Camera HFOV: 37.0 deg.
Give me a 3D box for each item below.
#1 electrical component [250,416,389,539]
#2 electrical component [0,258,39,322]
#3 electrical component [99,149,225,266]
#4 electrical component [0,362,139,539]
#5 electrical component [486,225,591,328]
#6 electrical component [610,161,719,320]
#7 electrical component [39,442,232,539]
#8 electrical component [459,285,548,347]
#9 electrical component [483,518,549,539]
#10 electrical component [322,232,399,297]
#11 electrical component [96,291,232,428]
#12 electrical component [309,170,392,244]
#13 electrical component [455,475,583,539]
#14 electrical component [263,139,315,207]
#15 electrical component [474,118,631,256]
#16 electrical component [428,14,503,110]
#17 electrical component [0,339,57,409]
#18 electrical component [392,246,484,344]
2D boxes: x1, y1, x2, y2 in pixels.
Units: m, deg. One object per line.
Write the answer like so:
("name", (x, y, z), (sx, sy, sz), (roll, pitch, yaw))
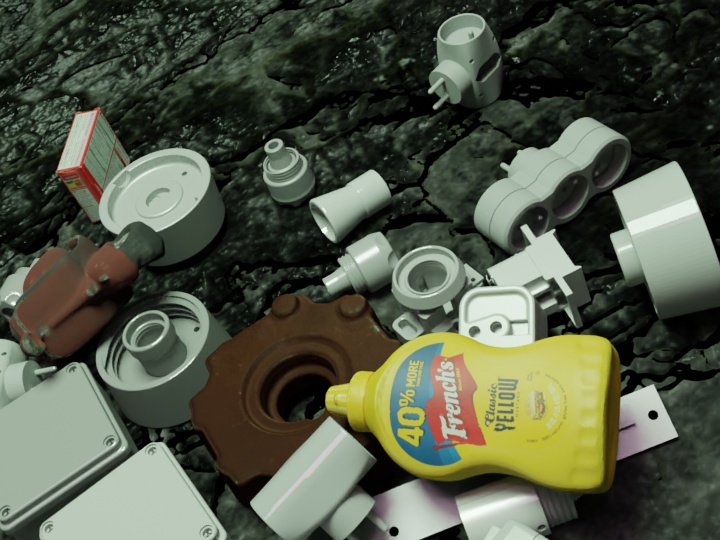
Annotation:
("electrical component", (-0.017, 0.151, 0.705), (0.079, 0.043, 0.077), (43, 84, 1))
("electrical component", (-0.305, 0.018, 0.987), (0.043, 0.043, 0.062), (0, 49, 22))
("electrical component", (-0.176, -0.052, 0.985), (0.108, 0.060, 0.108), (-11, 47, 12))
("electrical component", (-0.235, 0.144, 0.837), (0.109, 0.056, 0.108), (-34, 46, -9))
("electrical component", (0.134, 0.010, 0.817), (0.064, 0.042, 0.081), (-26, 45, 1))
("electrical component", (0.214, -0.017, 0.767), (0.060, 0.108, 0.108), (-20, 46, 13))
("electrical component", (-0.153, 0.196, 0.758), (0.109, 0.056, 0.109), (-37, 47, -12))
("electrical component", (0.103, 0.065, 0.757), (0.054, 0.059, 0.095), (-4, 71, 20))
("electrical component", (0.086, 0.208, 0.647), (0.061, 0.061, 0.096), (27, 64, 38))
("electrical component", (0.000, 0.000, 0.879), (0.062, 0.043, 0.043), (-30, 46, -3))
("electrical component", (-0.162, 0.066, 0.874), (0.108, 0.060, 0.108), (-11, 47, 13))
("electrical component", (-0.005, -0.058, 0.936), (0.065, 0.044, 0.044), (-33, 46, -15))
("electrical component", (0.107, 0.154, 0.699), (0.081, 0.043, 0.043), (-21, 46, 3))
("electrical component", (-0.068, -0.091, 0.974), (0.043, 0.062, 0.043), (-11, 47, 13))
("electrical component", (0.147, -0.076, 0.881), (0.138, 0.052, 0.074), (-37, 47, -13))
("electrical component", (0.090, -0.178, 0.978), (0.043, 0.077, 0.079), (27, 65, 37))
("electrical component", (-0.294, 0.098, 0.911), (0.079, 0.043, 0.077), (-12, 47, 12))
("electrical component", (0.058, 0.019, 0.830), (0.078, 0.057, 0.058), (-37, 47, -13))
